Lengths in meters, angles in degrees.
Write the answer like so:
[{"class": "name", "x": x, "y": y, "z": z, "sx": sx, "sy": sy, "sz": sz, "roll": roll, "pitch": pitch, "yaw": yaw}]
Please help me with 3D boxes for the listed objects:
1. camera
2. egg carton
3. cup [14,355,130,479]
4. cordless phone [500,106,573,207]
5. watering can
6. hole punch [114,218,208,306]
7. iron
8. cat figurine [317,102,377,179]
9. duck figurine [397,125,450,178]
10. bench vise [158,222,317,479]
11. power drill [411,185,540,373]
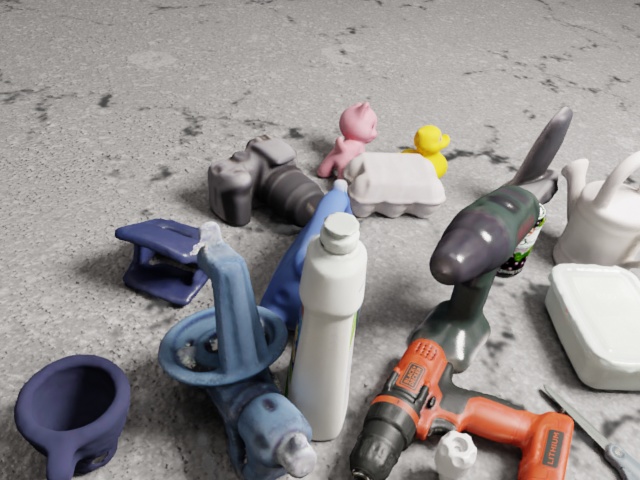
[{"class": "camera", "x": -0.068, "y": -0.079, "z": 0.816, "sx": 0.143, "sy": 0.101, "sz": 0.136, "roll": -26, "pitch": 50, "yaw": -33}, {"class": "egg carton", "x": 0.111, "y": -0.083, "z": 0.873, "sx": 0.150, "sy": 0.069, "sz": 0.107, "roll": 0, "pitch": 41, "yaw": -9}, {"class": "cup", "x": -0.211, "y": 0.174, "z": 0.502, "sx": 0.092, "sy": 0.095, "sz": 0.117, "roll": -1, "pitch": 41, "yaw": -10}, {"class": "cordless phone", "x": 0.298, "y": -0.096, "z": 0.826, "sx": 0.094, "sy": 0.185, "sz": 0.148, "roll": 27, "pitch": 44, "yaw": 22}, {"class": "watering can", "x": 0.389, "y": -0.042, "z": 0.769, "sx": 0.101, "sy": 0.194, "sz": 0.172, "roll": -29, "pitch": 52, "yaw": -35}, {"class": "hole punch", "x": -0.183, "y": 0.009, "z": 0.703, "sx": 0.108, "sy": 0.091, "sz": 0.101, "roll": 19, "pitch": 41, "yaw": 14}, {"class": "iron", "x": 0.006, "y": 0.003, "z": 0.700, "sx": 0.118, "sy": 0.141, "sz": 0.258, "roll": 11, "pitch": 40, "yaw": 5}, {"class": "cat figurine", "x": 0.052, "y": -0.168, "z": 0.926, "sx": 0.067, "sy": 0.118, "sz": 0.128, "roll": 22, "pitch": 42, "yaw": 17}, {"class": "duck figurine", "x": 0.168, "y": -0.148, "z": 0.945, "sx": 0.105, "sy": 0.086, "sz": 0.077, "roll": -10, "pitch": 43, "yaw": -19}, {"class": "bench vise", "x": -0.060, "y": 0.100, "z": 0.515, "sx": 0.206, "sy": 0.220, "sz": 0.122, "roll": 30, "pitch": 45, "yaw": 25}, {"class": "power drill", "x": 0.165, "y": 0.042, "z": 0.625, "sx": 0.075, "sy": 0.208, "sz": 0.230, "roll": 28, "pitch": 44, "yaw": 23}]
